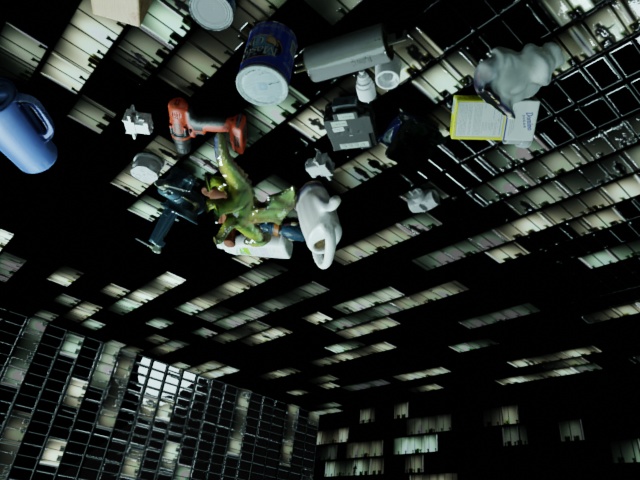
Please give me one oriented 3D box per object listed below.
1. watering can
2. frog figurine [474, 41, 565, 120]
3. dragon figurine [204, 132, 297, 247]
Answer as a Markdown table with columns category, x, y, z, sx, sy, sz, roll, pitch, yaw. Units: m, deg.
| category | x | y | z | sx | sy | sz | roll | pitch | yaw |
| --- | --- | --- | --- | --- | --- | --- | --- | --- | --- |
| watering can | 0.004 | -0.070 | 1.389 | 0.104 | 0.229 | 0.339 | -9 | 146 | -14 |
| frog figurine | 0.391 | -0.337 | 1.025 | 0.136 | 0.125 | 0.158 | 35 | 102 | -23 |
| dragon figurine | -0.179 | -0.115 | 1.384 | 0.243 | 0.125 | 0.400 | -7 | 137 | -24 |
